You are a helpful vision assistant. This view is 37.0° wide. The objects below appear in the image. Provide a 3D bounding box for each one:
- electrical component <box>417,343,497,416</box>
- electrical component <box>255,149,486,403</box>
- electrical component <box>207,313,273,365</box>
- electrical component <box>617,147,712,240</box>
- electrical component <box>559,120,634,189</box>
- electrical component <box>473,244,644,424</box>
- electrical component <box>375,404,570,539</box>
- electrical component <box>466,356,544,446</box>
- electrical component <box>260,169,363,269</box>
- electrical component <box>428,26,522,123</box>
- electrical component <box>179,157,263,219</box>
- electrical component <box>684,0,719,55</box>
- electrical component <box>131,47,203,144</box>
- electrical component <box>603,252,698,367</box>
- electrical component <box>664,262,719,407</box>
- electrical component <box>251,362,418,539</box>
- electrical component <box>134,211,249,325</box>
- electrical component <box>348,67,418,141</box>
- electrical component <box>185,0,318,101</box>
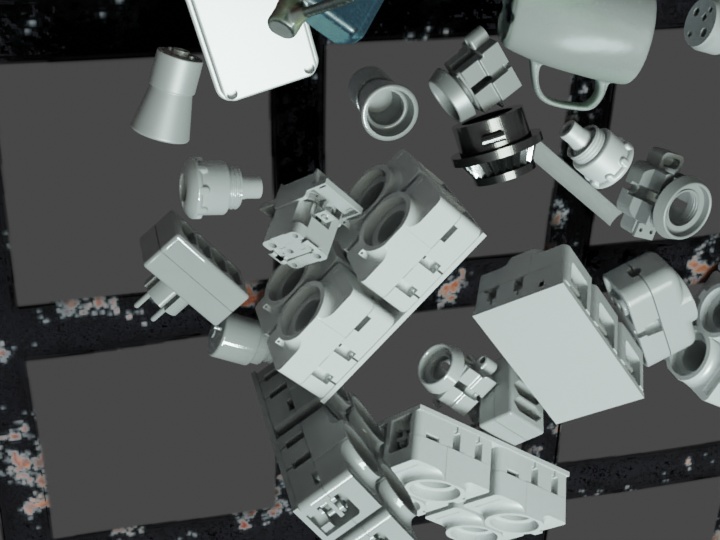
[{"bbox_3d":[0.085,0.097,0.982,0.066,0.048,0.055,-47,128,11],"label":"electrical component"},{"bbox_3d":[0.000,0.000,0.867,0.060,0.105,0.186,37,103,-30],"label":"electrical component"},{"bbox_3d":[-0.093,0.061,0.912,0.078,0.040,0.040,18,112,-25],"label":"electrical component"},{"bbox_3d":[0.266,-0.060,0.935,0.058,0.057,0.078,9,109,-31],"label":"electrical component"},{"bbox_3d":[0.196,-0.102,0.906,0.062,0.048,0.048,34,104,-22],"label":"electrical component"},{"bbox_3d":[0.180,0.057,0.960,0.089,0.061,0.150,-23,121,30],"label":"electrical component"},{"bbox_3d":[0.091,0.199,1.001,0.186,0.060,0.105,27,143,-27],"label":"electrical component"},{"bbox_3d":[0.127,0.128,1.005,0.047,0.065,0.077,33,134,-29],"label":"electrical component"},{"bbox_3d":[-0.043,-0.038,0.850,0.042,0.063,0.081,37,144,-30],"label":"electrical component"},{"bbox_3d":[0.088,-0.149,0.847,0.055,0.048,0.066,-39,122,-3],"label":"electrical component"},{"bbox_3d":[-0.108,-0.064,0.837,0.062,0.048,0.048,-2,119,-23],"label":"electrical component"},{"bbox_3d":[0.302,-0.197,0.884,0.055,0.045,0.045,9,115,-21],"label":"electrical component"},{"bbox_3d":[-0.140,-0.131,0.792,0.044,0.044,0.065,11,110,-22],"label":"electrical component"},{"bbox_3d":[0.272,0.034,0.998,0.059,0.053,0.095,-27,122,-1],"label":"electrical component"},{"bbox_3d":[0.358,0.047,1.009,0.062,0.089,0.150,21,110,-26],"label":"electrical component"},{"bbox_3d":[-0.021,0.152,0.897,0.060,0.186,0.105,-36,122,5],"label":"electrical component"},{"bbox_3d":[-0.147,0.011,0.863,0.076,0.047,0.083,-41,121,8],"label":"electrical component"},{"bbox_3d":[0.014,-0.130,0.822,0.044,0.065,0.044,-7,119,-13],"label":"electrical component"},{"bbox_3d":[-0.082,-0.186,0.768,0.078,0.057,0.113,-19,122,-6],"label":"electrical component"}]
